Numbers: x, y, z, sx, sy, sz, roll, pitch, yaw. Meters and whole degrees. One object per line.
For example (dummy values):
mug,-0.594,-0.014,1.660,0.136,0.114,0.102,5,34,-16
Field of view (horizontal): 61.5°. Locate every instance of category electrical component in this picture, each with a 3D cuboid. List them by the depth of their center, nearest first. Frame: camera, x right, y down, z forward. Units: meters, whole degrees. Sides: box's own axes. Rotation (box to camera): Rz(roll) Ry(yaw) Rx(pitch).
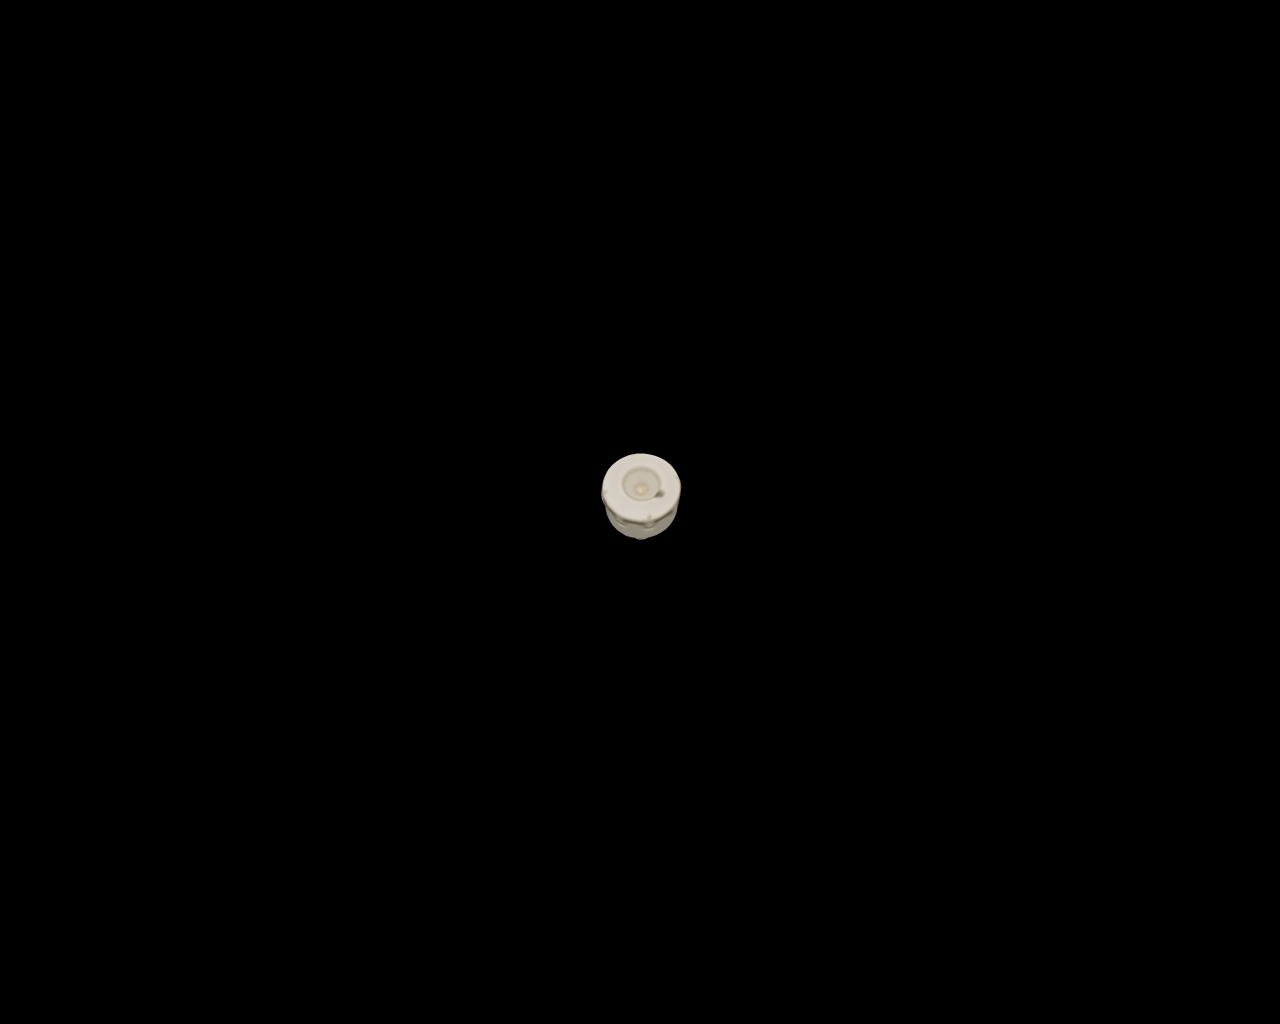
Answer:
electrical component,0.001,-0.003,0.650,0.048,0.048,0.062,0,-28,0
